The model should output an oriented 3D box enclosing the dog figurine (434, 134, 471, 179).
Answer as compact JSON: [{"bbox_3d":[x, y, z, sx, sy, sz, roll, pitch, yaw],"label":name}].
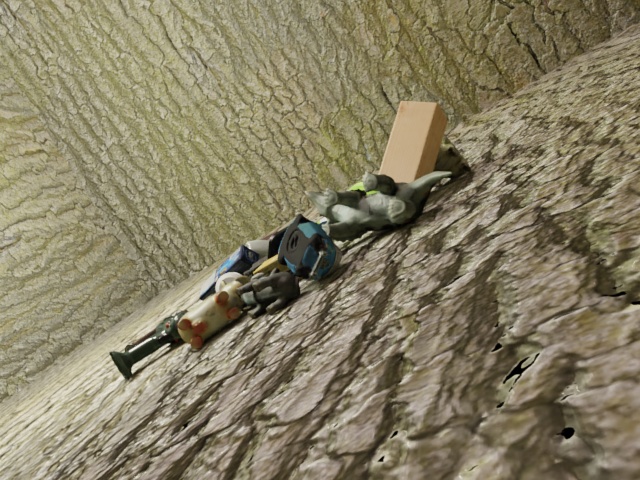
[{"bbox_3d":[0.255,-0.164,1.317,0.190,0.121,0.172,-40,-42,21],"label":"dog figurine"}]

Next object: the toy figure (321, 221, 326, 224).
[{"bbox_3d":[-0.004,-0.006,1.473,0.058,0.064,0.154,12,30,19],"label":"toy figure"}]

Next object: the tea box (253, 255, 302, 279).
[{"bbox_3d":[-0.056,0.052,1.223,0.170,0.068,0.098,-30,5,17],"label":"tea box"}]

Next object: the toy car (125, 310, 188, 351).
[{"bbox_3d":[-0.443,0.258,1.472,0.202,0.053,0.089,-34,-4,7],"label":"toy car"}]

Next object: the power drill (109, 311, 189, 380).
[{"bbox_3d":[-0.381,0.235,1.256,0.207,0.086,0.232,-39,8,-29],"label":"power drill"}]

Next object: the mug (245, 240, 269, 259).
[{"bbox_3d":[-0.162,0.049,1.530,0.107,0.110,0.080,10,-45,-27],"label":"mug"}]

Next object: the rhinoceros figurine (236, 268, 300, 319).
[{"bbox_3d":[-0.105,0.098,1.075,0.112,0.073,0.190,-36,8,-27],"label":"rhinoceros figurine"}]

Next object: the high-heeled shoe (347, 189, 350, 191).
[{"bbox_3d":[0.122,-0.103,1.435,0.145,0.086,0.249,-32,17,-16],"label":"high-heeled shoe"}]

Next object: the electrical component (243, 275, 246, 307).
[{"bbox_3d":[-0.211,0.139,1.311,0.115,0.058,0.134,-31,7,-16],"label":"electrical component"}]

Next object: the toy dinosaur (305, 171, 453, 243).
[{"bbox_3d":[0.130,-0.070,1.118,0.405,0.131,0.192,-8,-1,39],"label":"toy dinosaur"}]

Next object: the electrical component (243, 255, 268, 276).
[{"bbox_3d":[-0.142,0.080,1.424,0.102,0.078,0.045,-36,30,7],"label":"electrical component"}]

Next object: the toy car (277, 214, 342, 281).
[{"bbox_3d":[-0.009,0.023,1.052,0.162,0.103,0.109,36,104,57],"label":"toy car"}]

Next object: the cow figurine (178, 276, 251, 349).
[{"bbox_3d":[-0.218,0.150,1.161,0.195,0.085,0.127,-39,8,-22],"label":"cow figurine"}]

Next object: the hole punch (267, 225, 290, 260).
[{"bbox_3d":[-0.067,0.037,1.347,0.142,0.092,0.115,-38,-33,-49],"label":"hole punch"}]

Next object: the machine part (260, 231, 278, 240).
[{"bbox_3d":[-0.204,0.051,1.815,0.201,0.087,0.201,-29,5,21],"label":"machine part"}]

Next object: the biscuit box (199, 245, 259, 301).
[{"bbox_3d":[-0.252,0.101,1.487,0.202,0.062,0.059,-41,31,27],"label":"biscuit box"}]
